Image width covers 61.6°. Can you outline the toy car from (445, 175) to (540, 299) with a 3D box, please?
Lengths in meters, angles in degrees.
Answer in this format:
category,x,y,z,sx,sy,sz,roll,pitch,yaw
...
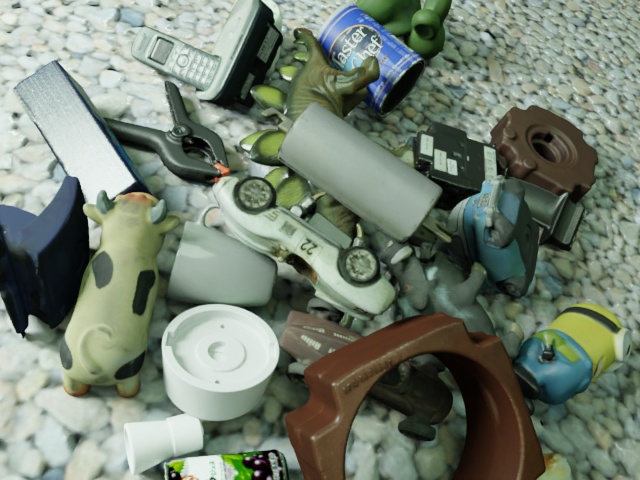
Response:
category,x,y,z,sx,sy,sz,roll,pitch,yaw
toy car,0.208,-0.001,0.668,0.103,0.161,0.109,-1,53,36

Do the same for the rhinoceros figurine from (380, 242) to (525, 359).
category,x,y,z,sx,sy,sz,roll,pitch,yaw
rhinoceros figurine,0.144,0.079,0.625,0.112,0.073,0.190,-27,71,-21

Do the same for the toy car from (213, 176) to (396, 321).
category,x,y,z,sx,sy,sz,roll,pitch,yaw
toy car,-0.019,0.007,0.511,0.202,0.073,0.056,33,73,3

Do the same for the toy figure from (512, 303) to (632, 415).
category,x,y,z,sx,sy,sz,roll,pitch,yaw
toy figure,0.287,0.132,0.627,0.180,0.082,0.089,-18,67,-24

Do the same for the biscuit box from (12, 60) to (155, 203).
category,x,y,z,sx,sy,sz,roll,pitch,yaw
biscuit box,-0.263,-0.106,0.605,0.063,0.059,0.203,-36,72,-4

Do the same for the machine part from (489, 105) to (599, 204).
category,x,y,z,sx,sy,sz,roll,pitch,yaw
machine part,0.344,-0.131,0.830,0.179,0.056,0.179,9,55,-14

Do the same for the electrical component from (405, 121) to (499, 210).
category,x,y,z,sx,sy,sz,roll,pitch,yaw
electrical component,0.182,-0.102,0.758,0.134,0.058,0.115,17,53,-6

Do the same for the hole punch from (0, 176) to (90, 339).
category,x,y,z,sx,sy,sz,roll,pitch,yaw
hole punch,-0.259,0.012,0.503,0.092,0.142,0.116,-10,51,-28

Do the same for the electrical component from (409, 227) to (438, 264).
category,x,y,z,sx,sy,sz,roll,pitch,yaw
electrical component,0.125,-0.015,0.705,0.063,0.021,0.094,19,53,-6

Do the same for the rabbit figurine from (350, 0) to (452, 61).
category,x,y,z,sx,sy,sz,roll,pitch,yaw
rabbit figurine,0.144,-0.363,0.862,0.170,0.159,0.121,30,79,-24

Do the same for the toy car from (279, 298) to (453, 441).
category,x,y,z,sx,sy,sz,roll,pitch,yaw
toy car,0.053,0.130,0.547,0.202,0.053,0.089,31,59,-17

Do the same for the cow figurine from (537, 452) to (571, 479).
category,x,y,z,sx,sy,sz,roll,pitch,yaw
cow figurine,0.211,0.288,0.507,0.098,0.068,0.167,46,60,7

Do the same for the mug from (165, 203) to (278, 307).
category,x,y,z,sx,sy,sz,roll,pitch,yaw
mug,-0.098,0.022,0.569,0.107,0.081,0.109,18,86,-15

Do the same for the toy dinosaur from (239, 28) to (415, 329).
category,x,y,z,sx,sy,sz,roll,pitch,yaw
toy dinosaur,0.007,-0.092,0.673,0.199,0.105,0.471,-9,66,-14

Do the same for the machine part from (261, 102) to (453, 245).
category,x,y,z,sx,sy,sz,roll,pitch,yaw
machine part,0.042,-0.072,0.581,0.243,0.079,0.079,34,55,3

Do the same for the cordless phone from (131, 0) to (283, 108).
category,x,y,z,sx,sy,sz,roll,pitch,yaw
cordless phone,-0.157,-0.268,0.721,0.184,0.088,0.146,27,96,14

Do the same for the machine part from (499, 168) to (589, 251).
category,x,y,z,sx,sy,sz,roll,pitch,yaw
machine part,0.306,-0.045,0.762,0.139,0.039,0.084,31,80,5

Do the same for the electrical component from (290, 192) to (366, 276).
category,x,y,z,sx,sy,sz,roll,pitch,yaw
electrical component,-0.001,0.000,0.573,0.102,0.045,0.078,45,73,5

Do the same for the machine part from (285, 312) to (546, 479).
category,x,y,z,sx,sy,sz,roll,pitch,yaw
machine part,0.084,0.181,0.479,0.201,0.087,0.201,-22,93,-19

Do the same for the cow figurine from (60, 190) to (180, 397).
category,x,y,z,sx,sy,sz,roll,pitch,yaw
cow figurine,-0.189,0.038,0.506,0.085,0.127,0.195,12,58,-14
